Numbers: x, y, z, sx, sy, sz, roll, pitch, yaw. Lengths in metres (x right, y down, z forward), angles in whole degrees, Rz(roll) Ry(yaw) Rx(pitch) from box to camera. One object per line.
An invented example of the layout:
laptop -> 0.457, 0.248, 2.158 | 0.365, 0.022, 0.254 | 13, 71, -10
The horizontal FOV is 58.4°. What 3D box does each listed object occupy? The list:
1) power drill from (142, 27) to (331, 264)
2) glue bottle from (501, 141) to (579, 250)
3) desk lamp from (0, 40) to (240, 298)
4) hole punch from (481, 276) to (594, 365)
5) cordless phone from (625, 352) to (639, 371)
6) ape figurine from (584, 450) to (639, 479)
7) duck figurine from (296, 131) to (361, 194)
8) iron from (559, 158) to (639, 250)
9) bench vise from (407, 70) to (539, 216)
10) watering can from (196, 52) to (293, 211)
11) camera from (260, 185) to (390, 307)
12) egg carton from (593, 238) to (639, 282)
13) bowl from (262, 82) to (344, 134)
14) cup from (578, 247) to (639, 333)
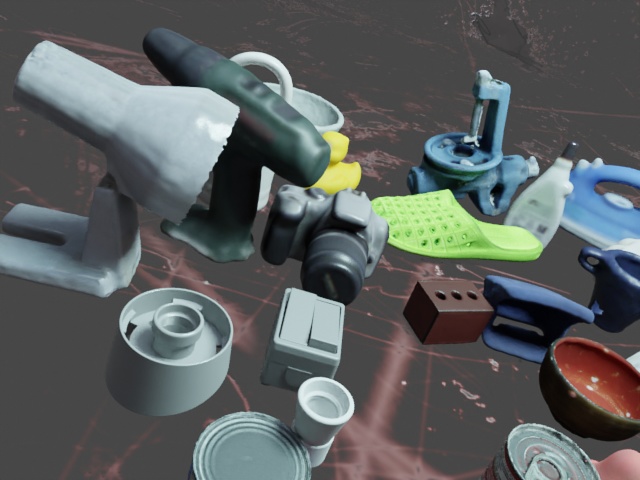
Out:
power drill -> -0.107, -0.089, 0.617 | 0.229, 0.208, 0.076 | 27, 32, 12
glue bottle -> 0.345, -0.071, 0.870 | 0.078, 0.173, 0.037 | 29, 33, 16
desk lamp -> -0.191, -0.056, 0.516 | 0.203, 0.213, 0.118 | 13, 32, -10
hole punch -> 0.241, 0.077, 0.664 | 0.108, 0.091, 0.101 | 17, 31, -4
cordless phone -> 0.412, 0.109, 0.617 | 0.148, 0.185, 0.094 | -14, 44, -42
ape figurine -> 0.233, 0.206, 0.459 | 0.076, 0.092, 0.078 | 16, 31, -5
duck figurine -> 0.017, -0.118, 0.847 | 0.105, 0.086, 0.077 | 3, 35, -24
iron -> 0.501, -0.067, 0.980 | 0.258, 0.141, 0.119 | 28, 32, 13
bench vise -> 0.258, -0.155, 0.908 | 0.208, 0.220, 0.121 | -4, 38, -33
watering can -> -0.096, -0.144, 0.722 | 0.101, 0.194, 0.172 | 3, 35, -25
camera -> 0.006, 0.002, 0.641 | 0.143, 0.101, 0.137 | 18, 31, -3
egg carton -> 0.485, 0.060, 0.845 | 0.107, 0.069, 0.150 | -15, 46, -43
bowl -> -0.049, -0.188, 0.929 | 0.167, 0.075, 0.167 | 14, 32, -9
cup -> 0.382, 0.068, 0.752 | 0.117, 0.095, 0.092 | 28, 33, 15
